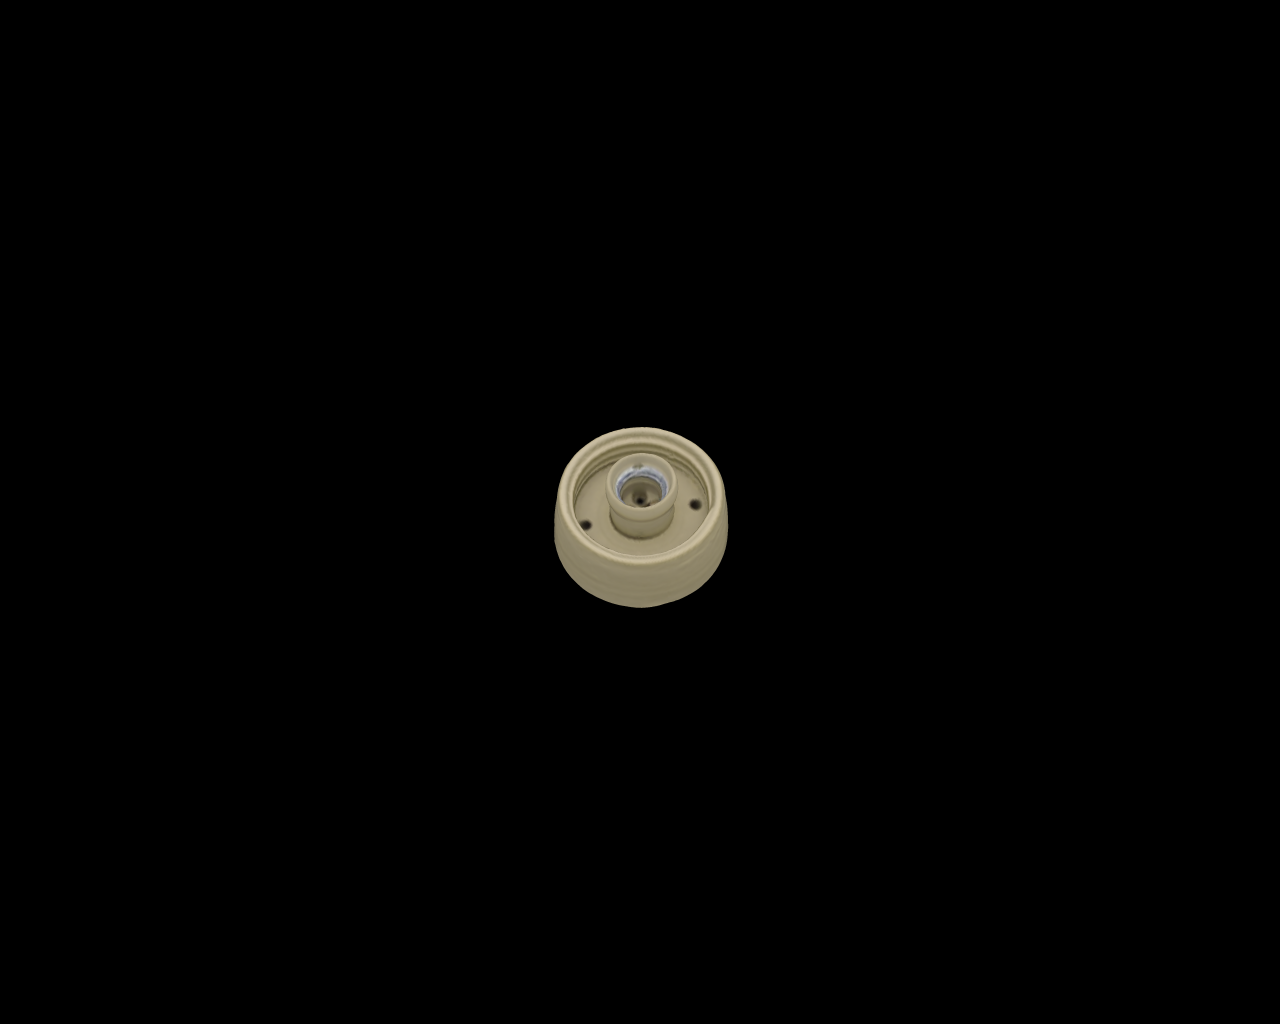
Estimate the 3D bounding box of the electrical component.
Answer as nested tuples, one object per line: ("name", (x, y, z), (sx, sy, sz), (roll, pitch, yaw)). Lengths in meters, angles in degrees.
("electrical component", (0.001, -0.003, 0.650), (0.108, 0.108, 0.060), (0, -33, 0))
